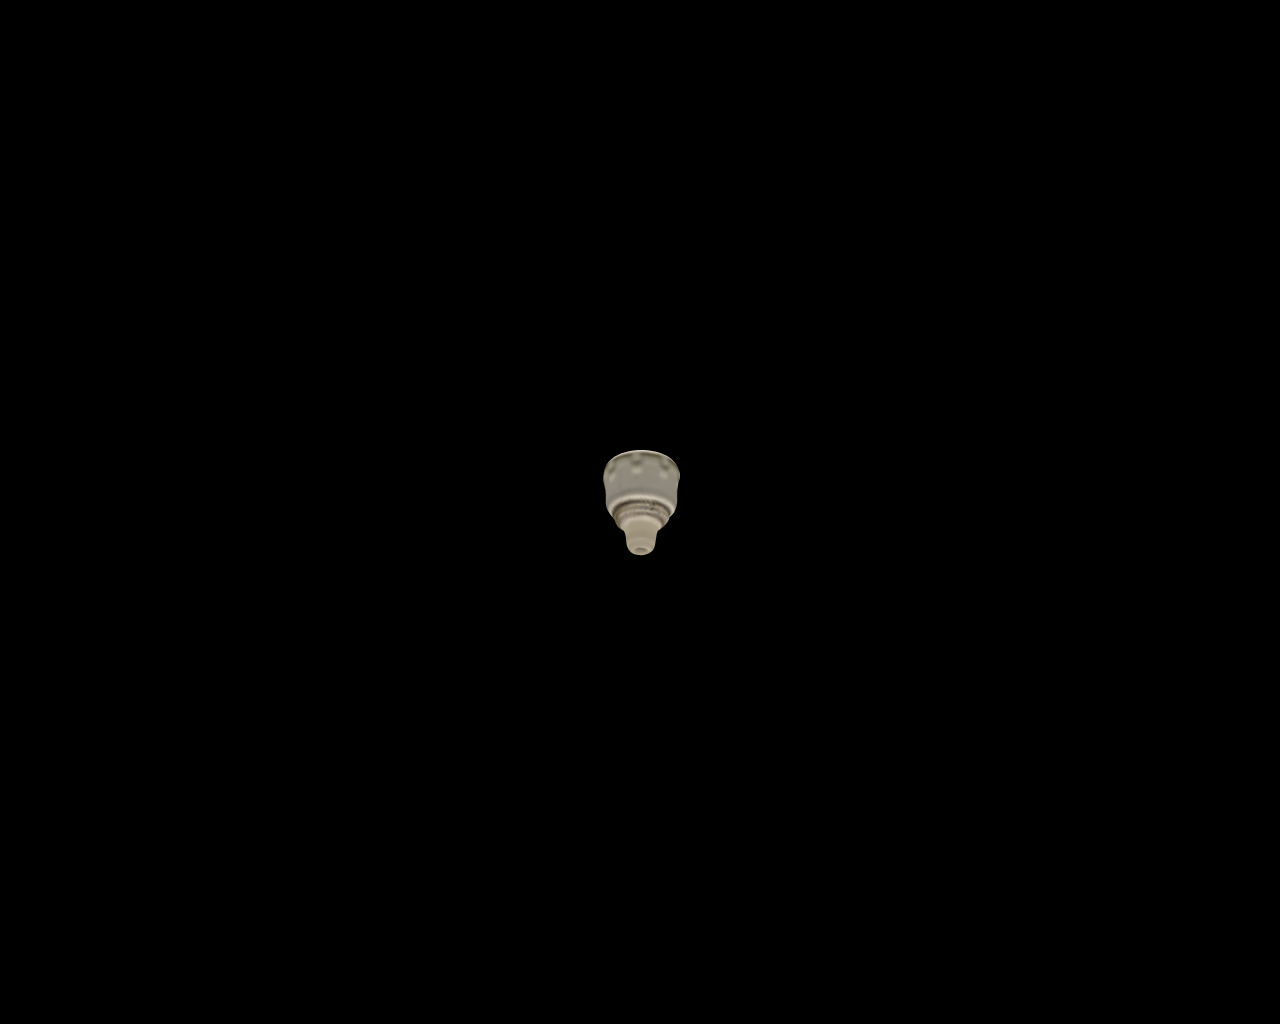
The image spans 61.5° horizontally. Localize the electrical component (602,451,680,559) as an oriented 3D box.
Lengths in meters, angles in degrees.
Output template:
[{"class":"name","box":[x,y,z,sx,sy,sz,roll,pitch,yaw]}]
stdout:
[{"class":"electrical component","box":[0.001,-0.003,0.650,0.048,0.062,0.048,0,-29,0]}]
